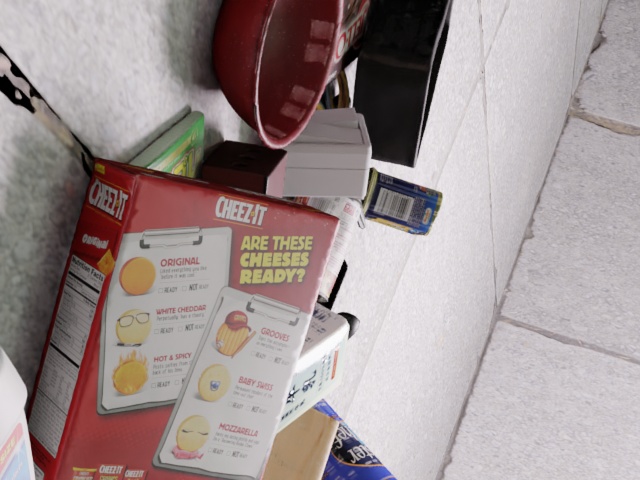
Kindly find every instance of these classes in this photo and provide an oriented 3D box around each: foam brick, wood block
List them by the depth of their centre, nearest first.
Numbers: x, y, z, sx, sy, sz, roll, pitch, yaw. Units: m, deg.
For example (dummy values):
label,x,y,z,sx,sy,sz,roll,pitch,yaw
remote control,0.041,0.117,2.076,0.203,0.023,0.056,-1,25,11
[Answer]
label,x,y,z,sx,sy,sz,roll,pitch,yaw
foam brick,-0.059,-0.041,0.825,0.078,0.053,0.051,-66,165,-69
wood block,-0.066,0.248,0.970,0.091,0.090,0.206,-44,-159,53

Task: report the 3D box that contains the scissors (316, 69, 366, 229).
label,x,y,z,sx,sy,sz,roll,pitch,yaw
scissors,0.012,-0.077,1.040,0.096,0.016,0.202,-43,135,-45

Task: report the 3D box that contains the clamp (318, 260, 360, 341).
label,x,y,z,sx,sy,sz,roll,pitch,yaw
clamp,-0.022,0.119,1.092,0.210,0.036,0.164,-57,-168,22

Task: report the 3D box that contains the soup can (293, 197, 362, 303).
label,x,y,z,sx,sy,sz,roll,pitch,yaw
soup can,-0.007,0.001,1.037,0.068,0.068,0.102,53,56,-70

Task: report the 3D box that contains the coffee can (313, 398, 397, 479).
label,x,y,z,sx,sy,sz,roll,pitch,yaw
coffee can,0.008,0.253,1.165,0.102,0.140,0.103,-35,153,-21

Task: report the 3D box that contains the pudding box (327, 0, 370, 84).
label,x,y,z,sx,sy,sz,roll,pitch,yaw
pudding box,0.011,-0.193,0.942,0.113,0.039,0.090,-47,151,-55

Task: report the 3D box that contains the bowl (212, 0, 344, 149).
label,x,y,z,sx,sy,sz,roll,pitch,yaw
bowl,-0.036,-0.153,0.804,0.162,0.055,0.162,18,90,-74

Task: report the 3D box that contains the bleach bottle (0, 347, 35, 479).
label,x,y,z,sx,sy,sz,roll,pitch,yaw
bleach bottle,-0.200,0.153,0.588,0.102,0.068,0.251,-51,151,-55

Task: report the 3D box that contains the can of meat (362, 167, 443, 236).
label,x,y,z,sx,sy,sz,roll,pitch,yaw
can of meat,0.083,-0.041,1.196,0.102,0.084,0.057,-167,-85,-83

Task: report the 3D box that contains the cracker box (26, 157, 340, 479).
label,x,y,z,sx,sy,sz,roll,pitch,yaw
cracker box,-0.094,0.067,0.708,0.163,0.072,0.214,11,98,-40

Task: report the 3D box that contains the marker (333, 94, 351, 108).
label,x,y,z,sx,sy,sz,roll,pitch,yaw
marker,0.025,-0.108,1.113,0.121,0.020,0.020,84,29,-53
